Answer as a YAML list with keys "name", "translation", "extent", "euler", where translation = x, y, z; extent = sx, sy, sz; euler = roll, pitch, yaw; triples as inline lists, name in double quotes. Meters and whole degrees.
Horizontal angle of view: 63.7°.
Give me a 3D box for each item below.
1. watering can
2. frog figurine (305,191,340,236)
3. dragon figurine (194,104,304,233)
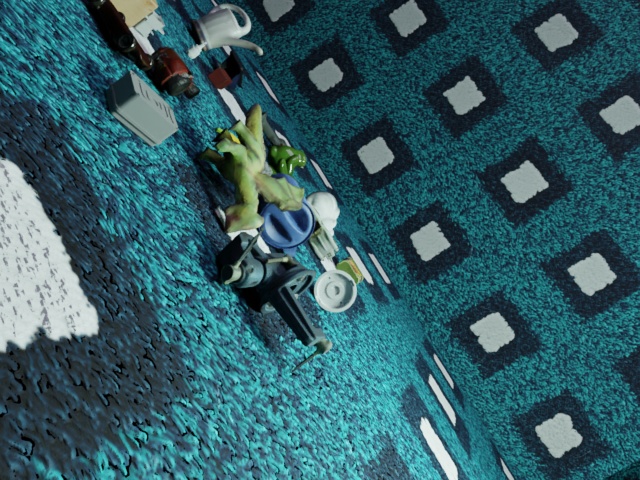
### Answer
- name: "watering can"
  translation: [-0.359, -0.777, 1.941]
  extent: [0.102, 0.225, 0.354]
  euler: [77, -12, -58]
- name: "frog figurine"
  translation: [0.006, -0.093, 1.852]
  extent: [0.137, 0.120, 0.163]
  euler: [10, 46, -30]
- name: "dragon figurine"
  translation: [-0.131, -0.156, 1.144]
  extent: [0.241, 0.120, 0.419]
  euler: [45, 36, -14]
